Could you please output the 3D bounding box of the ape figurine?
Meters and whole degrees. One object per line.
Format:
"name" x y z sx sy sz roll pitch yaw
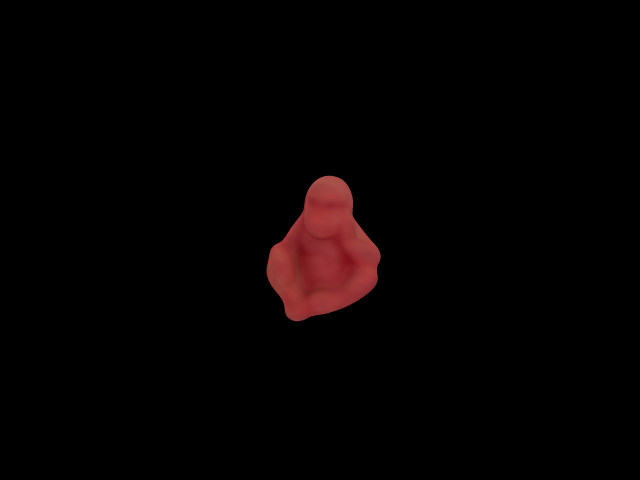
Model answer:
"ape figurine" 0.004 0.001 0.400 0.077 0.092 0.076 3 16 11
